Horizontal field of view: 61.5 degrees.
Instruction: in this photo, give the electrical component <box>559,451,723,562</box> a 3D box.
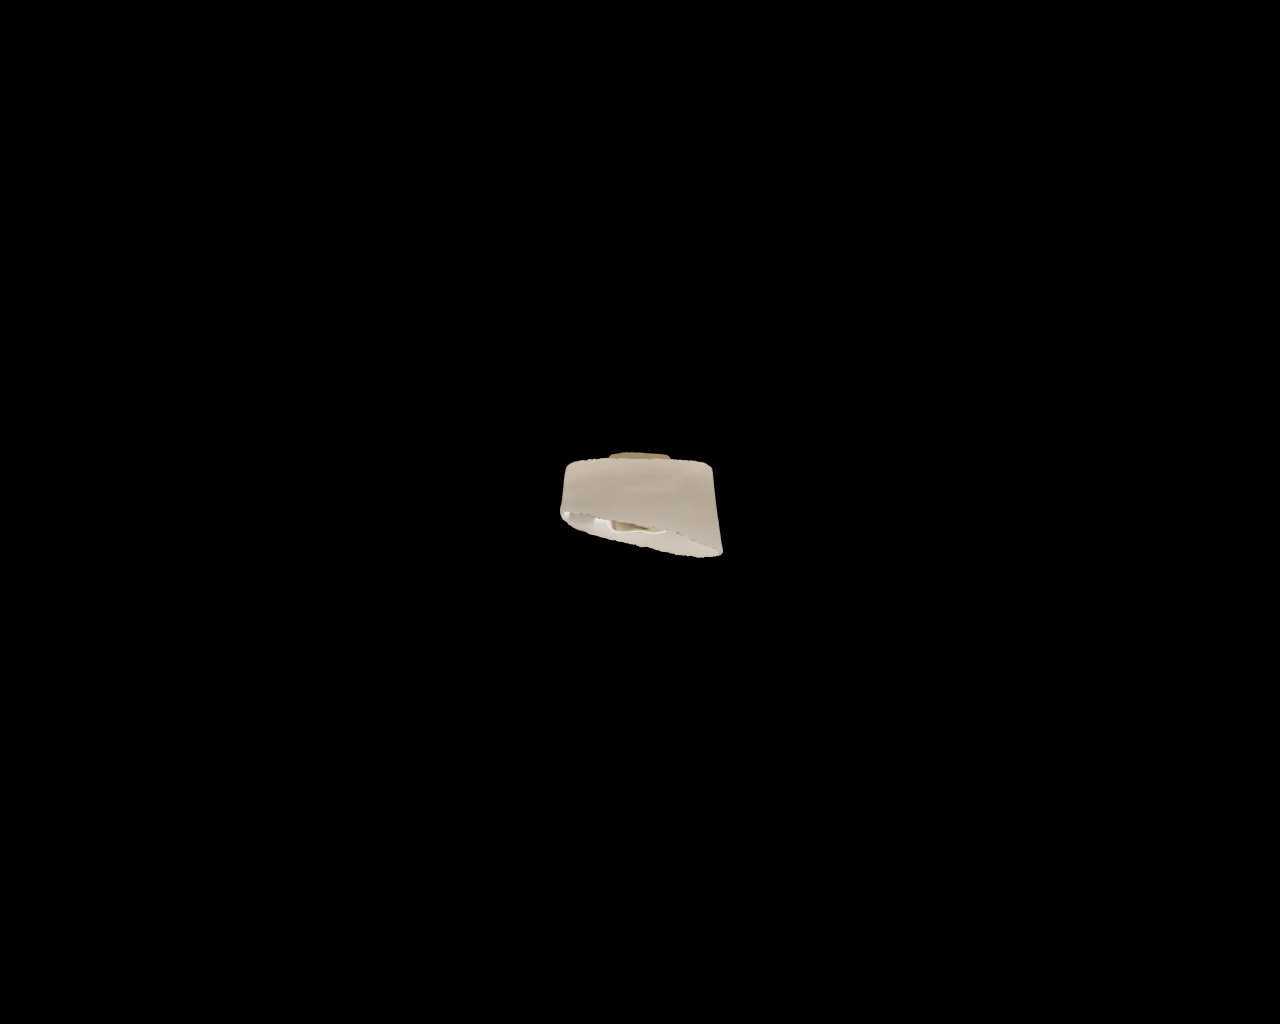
[{"bbox_3d":[0.001,-0.003,0.650,0.099,0.064,0.099,0,-6,0],"label":"electrical component"}]
